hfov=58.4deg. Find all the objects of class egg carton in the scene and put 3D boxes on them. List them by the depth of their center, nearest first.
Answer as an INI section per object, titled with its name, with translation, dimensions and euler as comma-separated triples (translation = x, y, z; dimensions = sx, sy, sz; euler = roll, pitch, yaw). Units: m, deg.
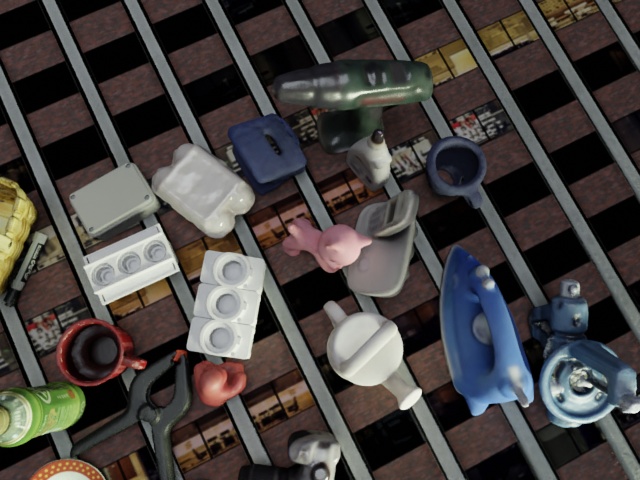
[egg carton]
translation = -0.180, -0.078, 0.891
dimensions = 0.150, 0.069, 0.107
euler = 37, 80, 5

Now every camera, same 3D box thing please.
[camera]
translation = -0.047, 0.342, 0.801
dimensions = 0.137, 0.101, 0.143
euler = 8, 79, -1

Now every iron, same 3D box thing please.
[iron]
translation = 0.244, 0.121, 0.834
dimensions = 0.118, 0.141, 0.258
euler = -12, 80, -4

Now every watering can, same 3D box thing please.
[watering can]
translation = 0.070, 0.155, 0.794
dimensions = 0.173, 0.194, 0.101
euler = 27, 80, 3

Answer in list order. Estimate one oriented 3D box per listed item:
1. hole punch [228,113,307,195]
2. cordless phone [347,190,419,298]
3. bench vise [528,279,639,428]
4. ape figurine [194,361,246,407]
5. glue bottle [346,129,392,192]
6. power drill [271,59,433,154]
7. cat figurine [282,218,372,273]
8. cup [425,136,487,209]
[hole punch]
translation = -0.081, -0.143, 0.896
dimensions = 0.101, 0.091, 0.108
euler = -32, 82, -7
[cordless phone]
translation = 0.097, 0.005, 0.827
dimensions = 0.094, 0.185, 0.148
euler = 9, 79, 0
[bench vise]
translation = 0.355, 0.161, 0.791
dimensions = 0.121, 0.219, 0.207
euler = -19, 81, -5
[ape figurine]
translation = -0.150, 0.204, 0.827
dimensions = 0.078, 0.092, 0.076
euler = 35, 80, 5
[glue bottle]
translation = 0.079, -0.129, 0.858
dimensions = 0.037, 0.173, 0.078
euler = -38, 83, -8
[power drill]
translation = 0.045, -0.201, 0.852
dimensions = 0.229, 0.208, 0.075
euler = -11, 80, -4
[cat figurine]
translation = 0.008, 0.003, 0.859
dimensions = 0.127, 0.117, 0.067
euler = 21, 79, 2
[cup]
translation = 0.210, -0.095, 0.897
dimensions = 0.092, 0.095, 0.118
euler = -28, 82, -7
